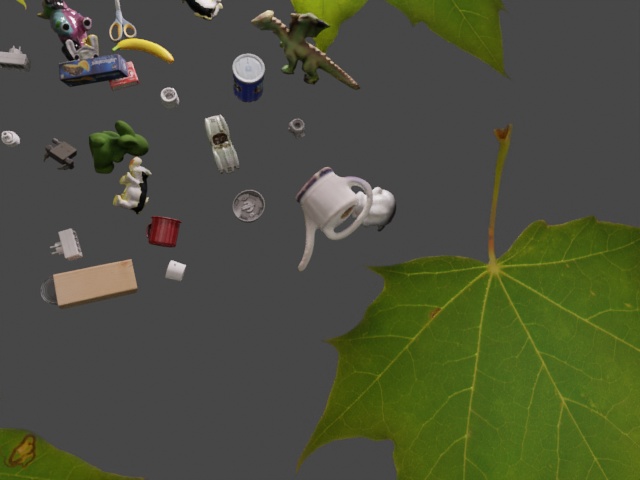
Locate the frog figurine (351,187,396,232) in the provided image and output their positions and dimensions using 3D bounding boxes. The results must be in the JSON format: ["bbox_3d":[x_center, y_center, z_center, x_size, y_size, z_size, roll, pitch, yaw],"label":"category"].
[{"bbox_3d":[0.162,-0.111,1.670,0.159,0.123,0.137,26,94,-14],"label":"frog figurine"}]

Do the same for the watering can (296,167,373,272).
[{"bbox_3d":[0.005,-0.082,1.634,0.346,0.103,0.227,-43,71,6],"label":"watering can"}]

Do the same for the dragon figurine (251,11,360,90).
[{"bbox_3d":[-0.032,-0.646,1.716,0.410,0.239,0.124,20,71,-2],"label":"dragon figurine"}]
